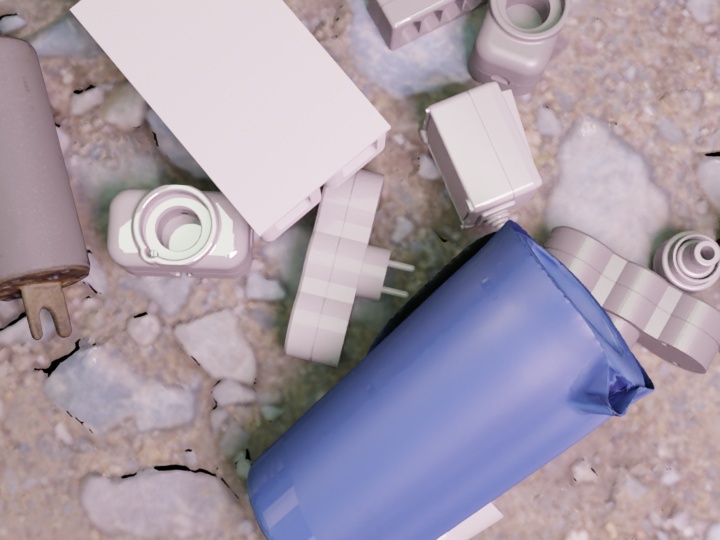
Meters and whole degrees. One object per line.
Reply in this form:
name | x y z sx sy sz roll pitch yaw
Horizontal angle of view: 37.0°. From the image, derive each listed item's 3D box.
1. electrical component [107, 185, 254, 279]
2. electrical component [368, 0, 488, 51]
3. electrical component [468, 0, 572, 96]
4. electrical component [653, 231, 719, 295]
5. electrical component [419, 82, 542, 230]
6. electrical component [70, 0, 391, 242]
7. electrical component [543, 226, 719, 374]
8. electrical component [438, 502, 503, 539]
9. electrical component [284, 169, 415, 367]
electrical component | -0.123 -0.025 0.742 0.095 0.059 0.053 2 81 -1
electrical component | 0.042 -0.216 0.782 0.083 0.047 0.075 -28 82 -5
electrical component | 0.118 -0.181 0.771 0.054 0.059 0.095 21 81 2
electrical component | 0.230 -0.006 0.743 0.043 0.062 0.043 0 81 -1
electrical component | 0.089 -0.075 0.752 0.061 0.061 0.096 -22 82 -4
electrical component | -0.081 -0.122 0.696 0.105 0.060 0.186 -40 86 -3
electrical component | 0.177 0.035 0.741 0.138 0.052 0.073 30 82 4
electrical component | 0.058 0.171 0.723 0.065 0.044 0.044 -43 84 -2
electrical component | 0.000 0.000 0.743 0.074 0.052 0.138 14 81 1
